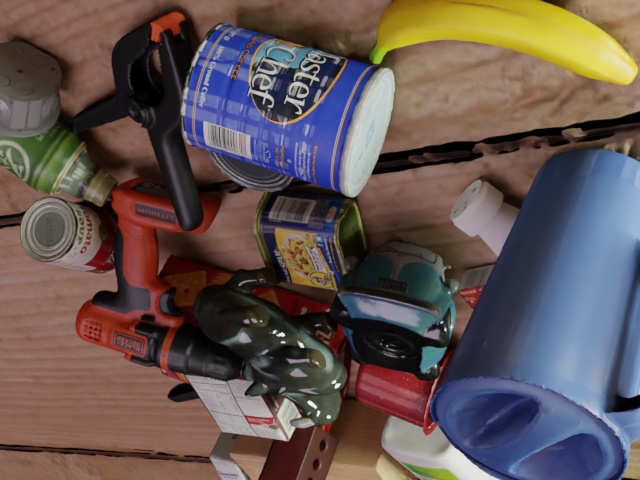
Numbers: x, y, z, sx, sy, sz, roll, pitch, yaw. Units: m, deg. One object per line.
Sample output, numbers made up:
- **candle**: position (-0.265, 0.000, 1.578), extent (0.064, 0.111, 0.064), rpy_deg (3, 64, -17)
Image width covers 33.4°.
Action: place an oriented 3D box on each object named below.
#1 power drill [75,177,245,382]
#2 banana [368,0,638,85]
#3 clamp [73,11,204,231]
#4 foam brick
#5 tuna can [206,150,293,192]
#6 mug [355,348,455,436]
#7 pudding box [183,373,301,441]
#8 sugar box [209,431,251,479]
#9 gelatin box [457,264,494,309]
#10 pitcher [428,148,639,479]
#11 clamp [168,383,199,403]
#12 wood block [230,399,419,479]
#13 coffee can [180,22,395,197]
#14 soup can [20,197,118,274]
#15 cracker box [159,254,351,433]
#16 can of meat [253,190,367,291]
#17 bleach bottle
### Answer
- **power drill**: position (-0.150, 0.042, 1.063), extent (0.184, 0.057, 0.188), rpy_deg (15, 110, 10)
- **banana**: position (0.121, -0.146, 0.746), extent (0.198, 0.037, 0.069), rpy_deg (11, 158, 24)
- **clamp**: position (-0.157, -0.121, 0.943), extent (0.165, 0.036, 0.210), rpy_deg (36, 140, 19)
- **foam brick**: position (-0.023, 0.243, 1.173), extent (0.051, 0.078, 0.053), rpy_deg (3, 154, 38)
- **tuna can**: position (-0.056, -0.084, 0.938), extent (0.086, 0.033, 0.086), rpy_deg (18, 144, 14)
- **mug**: position (0.091, 0.141, 1.088), extent (0.082, 0.093, 0.117), rpy_deg (19, 179, 21)
- **pudding box**: position (-0.082, 0.166, 1.141), extent (0.090, 0.039, 0.113), rpy_deg (3, 136, 28)
- **sugar box**: position (-0.082, 0.293, 1.375), extent (0.048, 0.093, 0.176), rpy_deg (9, 141, 23)
- **gelatin box**: position (0.180, 0.053, 0.957), extent (0.089, 0.030, 0.073), rpy_deg (-15, 126, 44)
- **pitcher**: position (0.186, 0.048, 0.764), extent (0.149, 0.242, 0.145), rpy_deg (21, 144, 9)
- **clamp**: position (-0.130, 0.160, 1.289), extent (0.172, 0.039, 0.120), rpy_deg (2, 136, 27)
- **wood block**: position (0.010, 0.247, 1.258), extent (0.206, 0.090, 0.090), rpy_deg (-3, 136, 35)
- **coffee can**: position (-0.024, -0.102, 0.835), extent (0.140, 0.102, 0.103), rpy_deg (18, 144, 13)
- **soup can**: position (-0.252, -0.004, 1.098), extent (0.069, 0.068, 0.102), rpy_deg (12, 176, 21)
- **cracker box**: position (-0.075, 0.117, 1.169), extent (0.214, 0.072, 0.164), rpy_deg (18, 144, 12)
- **can of meat**: position (-0.007, 0.001, 0.993), extent (0.084, 0.057, 0.102), rpy_deg (8, 141, 22)
- **bleach bottle**: position (0.170, 0.267, 1.190), extent (0.103, 0.068, 0.250), rpy_deg (1, 146, 41)
